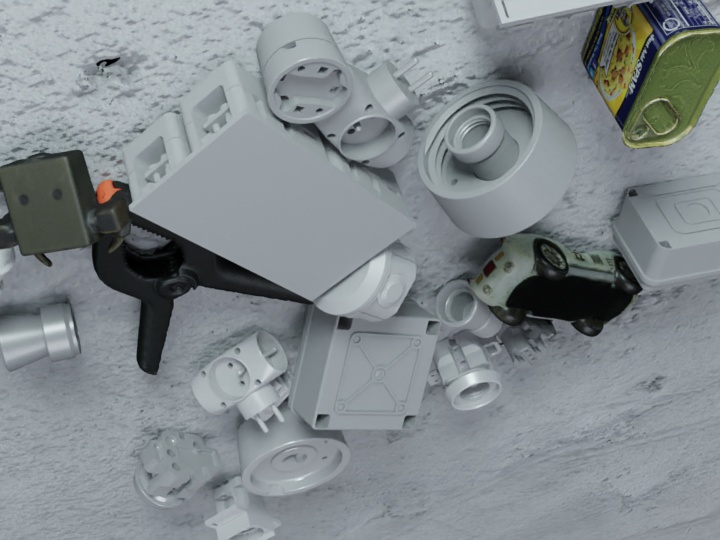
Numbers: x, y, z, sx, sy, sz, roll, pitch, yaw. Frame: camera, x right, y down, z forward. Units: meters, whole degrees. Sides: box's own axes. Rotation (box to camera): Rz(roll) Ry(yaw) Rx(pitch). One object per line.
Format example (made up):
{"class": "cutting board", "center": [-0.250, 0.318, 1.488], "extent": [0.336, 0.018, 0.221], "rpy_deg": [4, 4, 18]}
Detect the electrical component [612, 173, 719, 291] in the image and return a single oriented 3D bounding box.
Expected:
{"class": "electrical component", "center": [0.288, -0.033, 0.942], "extent": [0.113, 0.078, 0.057], "rpy_deg": [-10, 141, -14]}

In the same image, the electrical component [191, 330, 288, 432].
{"class": "electrical component", "center": [-0.096, 0.105, 0.946], "extent": [0.077, 0.079, 0.044], "rpy_deg": [-34, 179, 19]}

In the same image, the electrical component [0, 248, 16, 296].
{"class": "electrical component", "center": [-0.270, 0.004, 0.751], "extent": [0.045, 0.045, 0.055], "rpy_deg": [6, 137, -32]}

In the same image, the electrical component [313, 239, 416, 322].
{"class": "electrical component", "center": [0.000, 0.000, 0.847], "extent": [0.080, 0.080, 0.051], "rpy_deg": [-38, 146, 24]}

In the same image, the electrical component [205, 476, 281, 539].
{"class": "electrical component", "center": [-0.126, 0.257, 1.142], "extent": [0.042, 0.063, 0.081], "rpy_deg": [-30, 143, 17]}

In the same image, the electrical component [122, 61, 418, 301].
{"class": "electrical component", "center": [-0.061, -0.059, 0.755], "extent": [0.105, 0.060, 0.186], "rpy_deg": [-36, 142, 21]}

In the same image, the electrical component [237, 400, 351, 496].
{"class": "electrical component", "center": [-0.069, 0.168, 1.053], "extent": [0.108, 0.060, 0.108], "rpy_deg": [-13, 144, -10]}

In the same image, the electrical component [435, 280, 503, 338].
{"class": "electrical component", "center": [0.103, 0.039, 0.981], "extent": [0.044, 0.044, 0.065], "rpy_deg": [-35, 147, 20]}

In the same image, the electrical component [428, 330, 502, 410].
{"class": "electrical component", "center": [0.104, 0.099, 1.048], "extent": [0.078, 0.057, 0.058], "rpy_deg": [-25, 144, 7]}

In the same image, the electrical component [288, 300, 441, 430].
{"class": "electrical component", "center": [0.003, 0.081, 0.936], "extent": [0.109, 0.056, 0.108], "rpy_deg": [5, 104, -31]}

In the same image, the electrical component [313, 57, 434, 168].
{"class": "electrical component", "center": [0.013, -0.115, 0.730], "extent": [0.079, 0.044, 0.077], "rpy_deg": [-35, 142, 19]}

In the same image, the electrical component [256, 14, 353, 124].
{"class": "electrical component", "center": [-0.037, -0.129, 0.684], "extent": [0.055, 0.047, 0.055], "rpy_deg": [-13, 144, -10]}

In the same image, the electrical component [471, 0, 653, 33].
{"class": "electrical component", "center": [0.130, -0.191, 0.665], "extent": [0.121, 0.078, 0.063], "rpy_deg": [-14, 166, -9]}

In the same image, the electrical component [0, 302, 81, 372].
{"class": "electrical component", "center": [-0.246, 0.051, 0.826], "extent": [0.055, 0.045, 0.045], "rpy_deg": [-12, 144, -11]}

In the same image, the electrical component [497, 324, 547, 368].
{"class": "electrical component", "center": [0.156, 0.066, 1.037], "extent": [0.040, 0.046, 0.040], "rpy_deg": [-14, 143, -11]}

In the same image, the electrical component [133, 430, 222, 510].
{"class": "electrical component", "center": [-0.182, 0.194, 1.038], "extent": [0.078, 0.058, 0.057], "rpy_deg": [17, 128, -40]}

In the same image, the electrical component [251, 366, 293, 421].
{"class": "electrical component", "center": [-0.085, 0.110, 0.987], "extent": [0.040, 0.040, 0.046], "rpy_deg": [21, 123, -43]}

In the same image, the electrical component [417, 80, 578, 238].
{"class": "electrical component", "center": [0.091, -0.084, 0.759], "extent": [0.108, 0.108, 0.060], "rpy_deg": [-33, 137, 18]}
